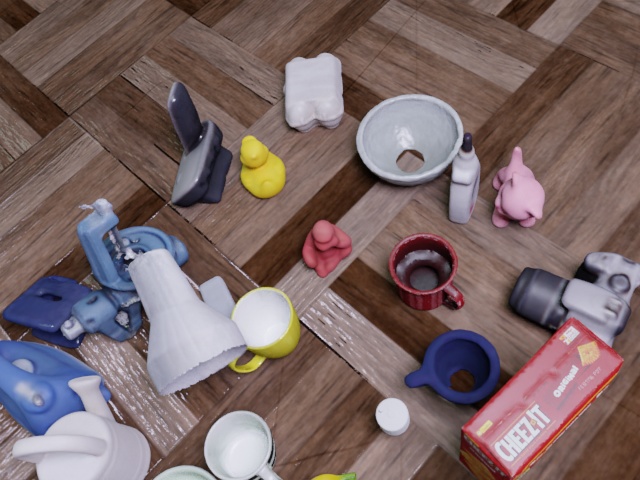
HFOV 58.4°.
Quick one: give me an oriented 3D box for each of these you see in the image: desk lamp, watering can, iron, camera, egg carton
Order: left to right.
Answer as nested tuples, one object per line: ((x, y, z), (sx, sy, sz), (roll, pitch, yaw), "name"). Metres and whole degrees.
((-0.435, 0.193, 0.819), (0.257, 0.142, 0.119), (23, 69, 22), "iron")
((-0.305, 0.263, 0.725), (0.101, 0.194, 0.172), (-26, 60, -2), "watering can")
((-0.173, 0.113, 0.766), (0.118, 0.214, 0.203), (-30, 61, -5), "desk lamp")
((-0.011, -0.263, 1.017), (0.107, 0.069, 0.150), (-7, 61, 8), "egg carton")
((0.330, 0.071, 0.750), (0.136, 0.101, 0.143), (25, 70, 23), "camera")

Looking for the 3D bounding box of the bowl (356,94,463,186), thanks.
((0.145, -0.149, 0.920), (0.167, 0.075, 0.167), (-5, 62, 9), "bowl")

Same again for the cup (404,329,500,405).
((0.167, 0.176, 0.732), (0.117, 0.095, 0.091), (-17, 60, 2), "cup")

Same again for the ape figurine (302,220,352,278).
((0.008, 0.003, 0.858), (0.077, 0.092, 0.076), (-7, 61, 8), "ape figurine")

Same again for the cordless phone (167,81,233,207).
((-0.220, -0.153, 0.934), (0.094, 0.185, 0.147), (-1, 62, 11), "cordless phone")

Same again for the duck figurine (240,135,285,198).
((-0.103, -0.127, 0.953), (0.077, 0.086, 0.104), (-23, 60, -1), "duck figurine")

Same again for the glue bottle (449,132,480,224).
((0.208, -0.096, 0.822), (0.037, 0.173, 0.078), (11, 65, 17), "glue bottle")

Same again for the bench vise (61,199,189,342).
((-0.292, 0.049, 0.821), (0.121, 0.220, 0.207), (13, 66, 18), "bench vise")

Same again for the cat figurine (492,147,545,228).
((0.286, -0.073, 0.826), (0.067, 0.118, 0.128), (1, 63, 12), "cat figurine")

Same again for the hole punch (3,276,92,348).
((-0.416, 0.103, 0.893), (0.108, 0.091, 0.101), (11, 65, 17), "hole punch")
